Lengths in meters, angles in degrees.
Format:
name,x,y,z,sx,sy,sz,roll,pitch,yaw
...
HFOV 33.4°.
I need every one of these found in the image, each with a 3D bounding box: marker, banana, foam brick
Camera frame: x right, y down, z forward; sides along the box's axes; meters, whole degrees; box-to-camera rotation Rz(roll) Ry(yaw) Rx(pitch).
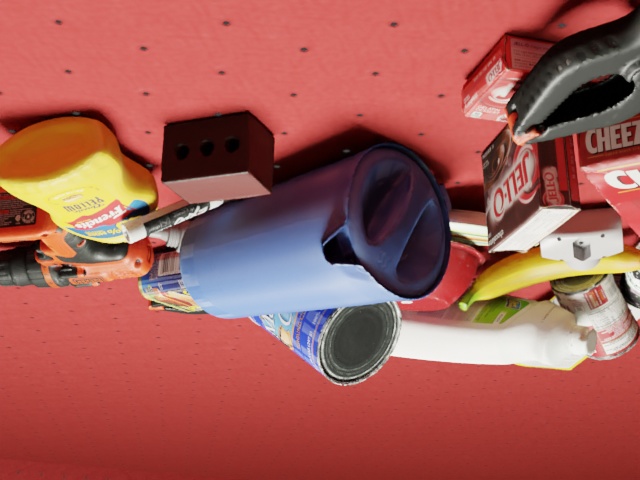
name,x,y,z,sx,sy,sz,roll,pitch,yaw
marker,-0.117,-0.028,0.945,0.121,0.020,0.020,-24,170,-23
banana,0.243,0.032,1.121,0.198,0.069,0.037,-17,125,19
foam brick,-0.082,-0.065,0.865,0.078,0.053,0.051,-7,159,18

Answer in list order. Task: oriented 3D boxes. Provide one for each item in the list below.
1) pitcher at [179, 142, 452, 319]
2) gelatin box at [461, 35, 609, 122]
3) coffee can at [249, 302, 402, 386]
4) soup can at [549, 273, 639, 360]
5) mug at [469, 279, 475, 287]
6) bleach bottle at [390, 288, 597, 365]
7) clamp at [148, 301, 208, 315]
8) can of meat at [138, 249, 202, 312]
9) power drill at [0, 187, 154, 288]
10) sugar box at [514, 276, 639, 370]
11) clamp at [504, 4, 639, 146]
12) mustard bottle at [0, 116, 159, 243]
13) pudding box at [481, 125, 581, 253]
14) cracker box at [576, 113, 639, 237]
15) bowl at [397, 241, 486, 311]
name,x,y,z,sx,sy,sz,roll,pitch,yaw
pitcher,-0.006,0.001,0.965,0.243,0.145,0.149,-13,145,43
gelatin box,0.156,-0.110,0.763,0.089,0.030,0.073,6,159,-16
coffee can,0.000,0.070,1.081,0.102,0.103,0.140,19,-171,-42
soup can,0.298,0.071,1.158,0.069,0.068,0.102,-12,124,32
mug,0.180,0.101,1.286,0.117,0.081,0.093,14,156,-34
bleach bottle,0.174,0.098,1.162,0.251,0.102,0.068,7,127,37
clamp,-0.117,0.073,1.283,0.171,0.039,0.120,0,156,11
can of meat,-0.136,0.042,1.169,0.084,0.057,0.102,-10,158,34
power drill,-0.280,0.001,1.057,0.184,0.057,0.187,-7,162,12
sugar box,0.310,0.100,1.291,0.093,0.048,0.176,8,145,-21
clamp,0.205,-0.124,0.675,0.210,0.036,0.164,-24,148,27
mustard bottle,-0.194,-0.041,0.927,0.096,0.058,0.191,-16,159,8
pudding box,0.166,-0.048,0.852,0.039,0.090,0.114,3,161,-9
cracker box,0.313,-0.060,0.841,0.164,0.072,0.213,-11,157,29
bowl,0.093,0.040,1.129,0.162,0.055,0.162,5,166,1
